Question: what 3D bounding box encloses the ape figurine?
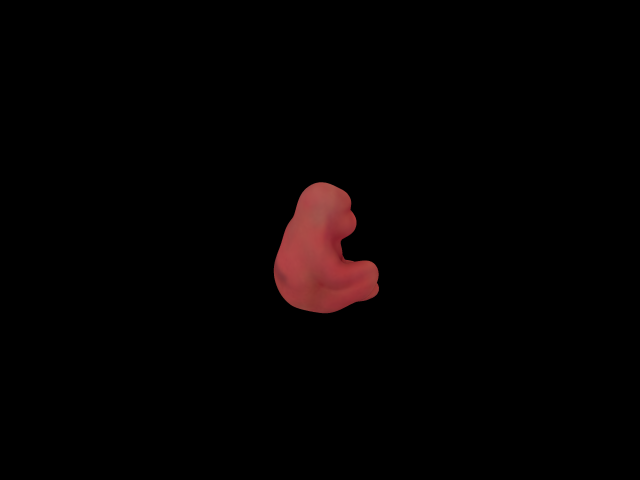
[{"bbox_3d":[0.004,0.001,0.400,0.076,0.092,0.077,-10,43,-11],"label":"ape figurine"}]
